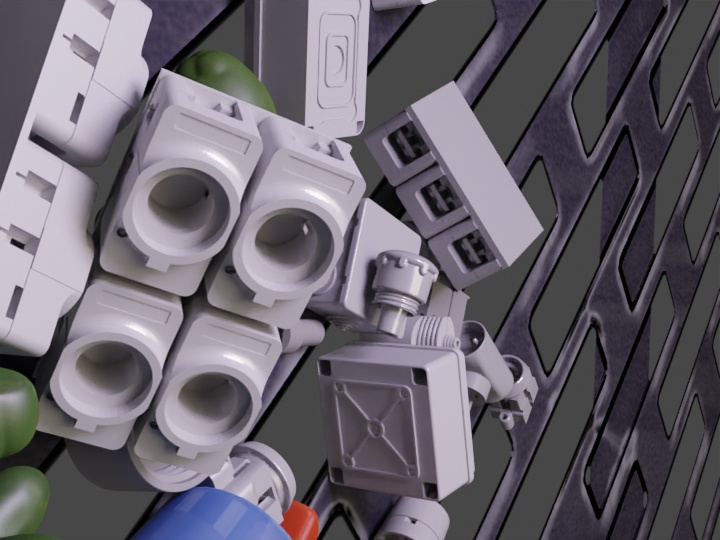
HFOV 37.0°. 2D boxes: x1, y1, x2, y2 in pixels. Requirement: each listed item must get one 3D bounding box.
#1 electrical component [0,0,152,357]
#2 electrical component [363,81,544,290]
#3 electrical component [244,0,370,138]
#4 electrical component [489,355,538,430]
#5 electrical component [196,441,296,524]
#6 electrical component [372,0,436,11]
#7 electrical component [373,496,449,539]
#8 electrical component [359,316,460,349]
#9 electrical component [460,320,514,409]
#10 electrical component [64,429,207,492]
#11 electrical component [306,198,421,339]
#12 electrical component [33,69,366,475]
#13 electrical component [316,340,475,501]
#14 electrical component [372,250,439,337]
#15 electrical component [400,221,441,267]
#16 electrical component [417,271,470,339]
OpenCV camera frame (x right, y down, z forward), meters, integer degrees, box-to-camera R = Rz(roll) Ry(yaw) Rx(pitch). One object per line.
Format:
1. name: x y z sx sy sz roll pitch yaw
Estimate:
1. electrical component: -0.177 -0.055 0.530 0.060 0.105 0.186 35 62 -51
2. electrical component: 0.076 -0.069 0.897 0.150 0.062 0.089 58 35 -5
3. electrical component: -0.039 -0.151 0.765 0.078 0.057 0.113 -18 114 -55
4. electrical component: 0.150 0.117 1.078 0.066 0.048 0.055 -64 146 -33
5. electrical component: -0.080 0.152 0.723 0.057 0.058 0.078 -38 121 -46
6. electrical component: 0.039 -0.267 0.894 0.050 0.056 0.089 -34 119 -51
7. electrical component: 0.045 0.224 0.915 0.047 0.055 0.055 -56 134 -45
8. electrical component: 0.045 0.059 0.886 0.043 0.081 0.043 -2 92 -56
9. electrical component: 0.107 0.102 1.012 0.077 0.043 0.079 56 47 -41
10. electrical component: -0.121 0.084 0.658 0.108 0.060 0.108 -2 92 -56
11. electrical component: 0.000 0.000 0.847 0.100 0.048 0.099 32 64 -52
12. electrical component: -0.086 0.009 0.550 0.105 0.060 0.186 20 111 -22
13. electrical component: 0.028 0.115 0.837 0.056 0.109 0.108 -19 106 -52
14. electrical component: 0.029 0.018 0.805 0.048 0.048 0.062 32 71 -52
15. electrical component: 0.059 -0.023 0.940 0.081 0.043 0.043 -6 96 -56
16. electrical component: 0.060 0.034 0.943 0.064 0.042 0.081 34 62 -50
